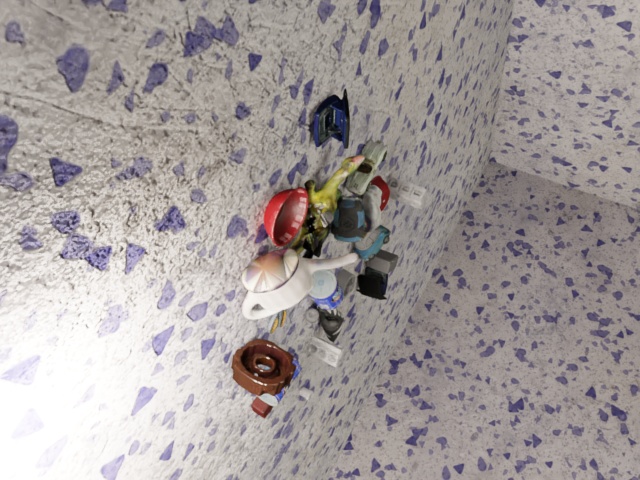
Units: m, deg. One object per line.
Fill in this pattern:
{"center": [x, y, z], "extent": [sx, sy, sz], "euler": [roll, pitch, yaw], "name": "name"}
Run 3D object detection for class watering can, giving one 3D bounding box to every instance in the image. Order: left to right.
{"center": [-0.064, 0.091, 1.355], "extent": [0.348, 0.106, 0.220], "euler": [-33, 148, -4], "name": "watering can"}

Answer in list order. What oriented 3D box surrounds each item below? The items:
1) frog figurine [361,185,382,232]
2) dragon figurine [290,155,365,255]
{"center": [0.180, -0.110, 1.803], "extent": [0.161, 0.123, 0.134], "euler": [-42, 130, -24], "name": "frog figurine"}
{"center": [0.004, -0.074, 1.475], "extent": [0.403, 0.123, 0.246], "euler": [-58, 170, 27], "name": "dragon figurine"}
